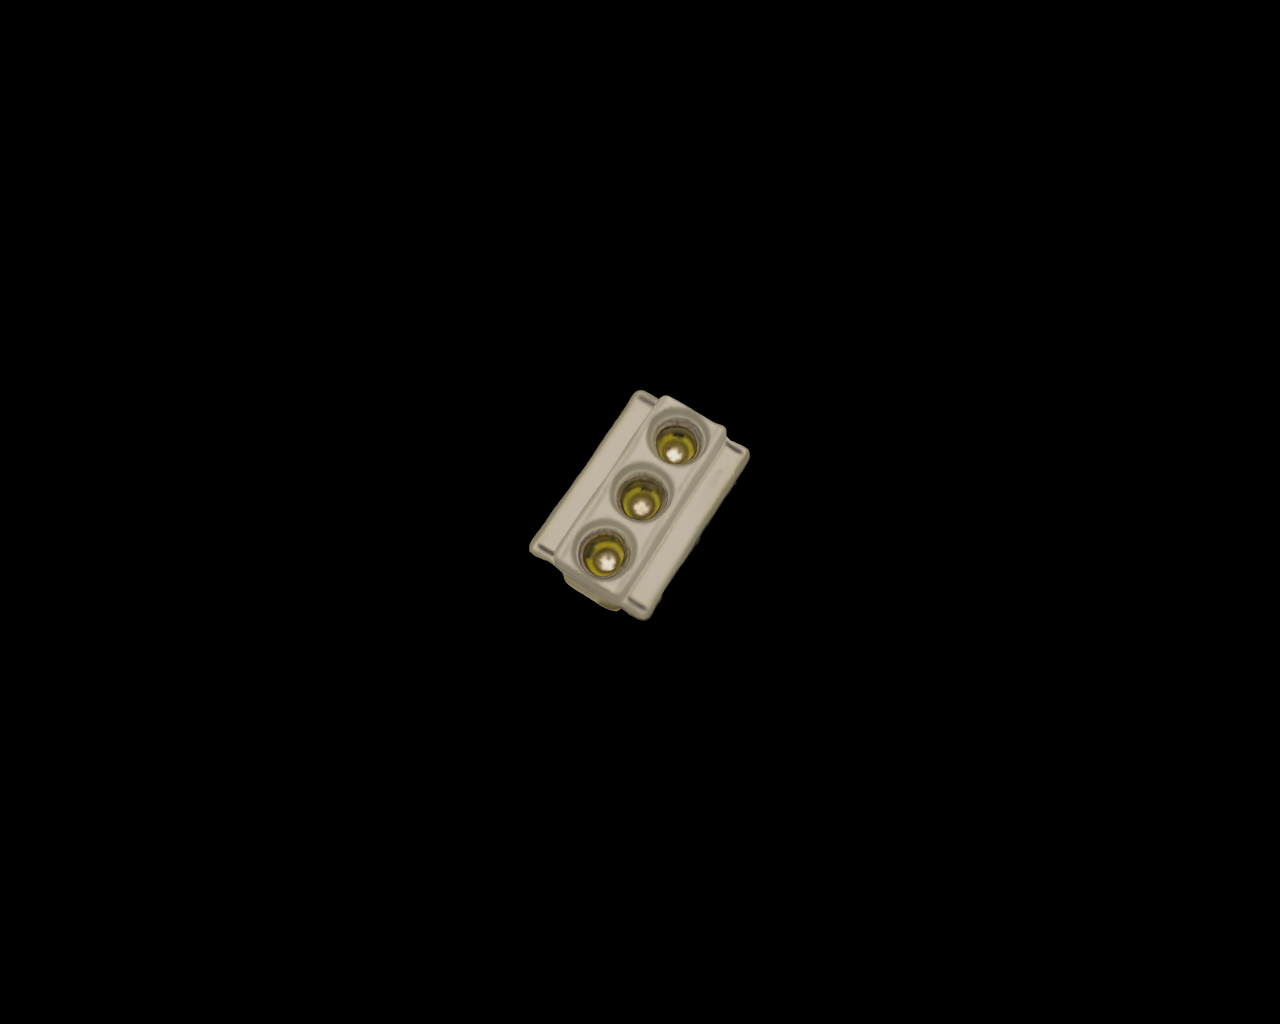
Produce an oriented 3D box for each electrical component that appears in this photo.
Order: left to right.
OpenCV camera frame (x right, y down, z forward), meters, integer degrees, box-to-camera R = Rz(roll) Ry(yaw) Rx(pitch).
[{"bbox_3d":[0.001,-0.003,0.650,0.079,0.121,0.063,30,-15,9],"label":"electrical component"}]
